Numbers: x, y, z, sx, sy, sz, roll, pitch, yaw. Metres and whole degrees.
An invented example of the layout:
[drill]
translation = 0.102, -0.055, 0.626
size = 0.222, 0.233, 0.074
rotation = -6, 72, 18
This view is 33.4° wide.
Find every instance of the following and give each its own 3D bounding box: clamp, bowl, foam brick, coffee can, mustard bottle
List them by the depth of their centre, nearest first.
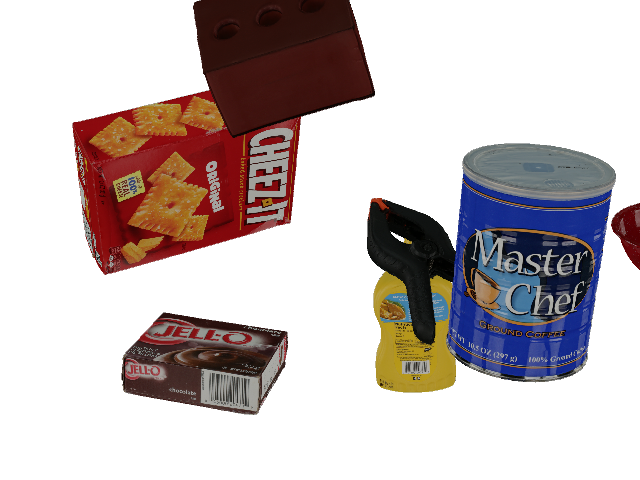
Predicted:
[foam brick]
translation = -0.018, -0.096, 0.533
size = 0.078, 0.053, 0.051
rotation = -16, -34, 7
[coffee can]
translation = 0.145, 0.013, 0.749
size = 0.103, 0.140, 0.103
rotation = 2, 22, -1
[clamp]
translation = 0.106, 0.020, 0.976
size = 0.120, 0.039, 0.171
rotation = -7, 46, -27
[bowl]
translation = 0.382, 0.009, 1.102
size = 0.162, 0.055, 0.162
rotation = -3, 23, 1
[mustard bottle]
translation = 0.110, 0.084, 1.257
size = 0.096, 0.192, 0.058
rotation = -1, 23, 5

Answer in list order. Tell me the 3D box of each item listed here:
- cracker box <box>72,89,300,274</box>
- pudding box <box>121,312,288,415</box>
[cracker box]
translation = -0.131, -0.063, 1.072
size = 0.213, 0.072, 0.164
rotation = -16, -38, -20
[pudding box]
translation = -0.091, 0.097, 0.857
size = 0.113, 0.039, 0.090
rotation = 10, 21, 9
